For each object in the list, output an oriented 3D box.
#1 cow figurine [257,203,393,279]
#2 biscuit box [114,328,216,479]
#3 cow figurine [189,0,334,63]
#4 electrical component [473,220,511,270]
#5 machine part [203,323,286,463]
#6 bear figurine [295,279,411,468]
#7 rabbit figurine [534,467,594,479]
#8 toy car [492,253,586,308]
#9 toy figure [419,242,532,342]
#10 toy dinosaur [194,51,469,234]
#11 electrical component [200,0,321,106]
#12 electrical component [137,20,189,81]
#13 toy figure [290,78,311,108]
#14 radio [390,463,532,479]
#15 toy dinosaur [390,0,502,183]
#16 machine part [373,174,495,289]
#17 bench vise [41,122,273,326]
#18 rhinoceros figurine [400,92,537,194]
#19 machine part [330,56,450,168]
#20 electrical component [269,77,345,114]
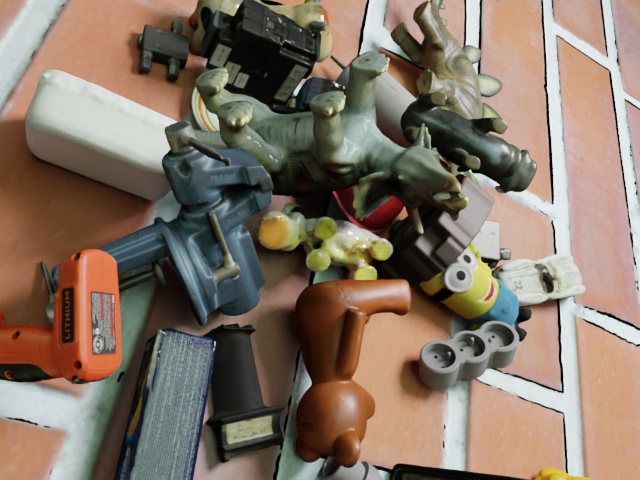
[{"bbox_3d":[-0.002,-0.004,0.675,0.167,0.098,0.068,20,102,-18],"label":"cow figurine"},{"bbox_3d":[-0.153,0.192,0.514,0.063,0.059,0.202,19,60,-24],"label":"biscuit box"},{"bbox_3d":[-0.071,-0.293,0.735,0.195,0.127,0.085,10,67,-23],"label":"cow figurine"},{"bbox_3d":[0.237,0.009,0.815,0.102,0.045,0.078,3,73,-14],"label":"electrical component"},{"bbox_3d":[-0.086,0.159,0.582,0.084,0.039,0.139,-9,75,-24],"label":"machine part"},{"bbox_3d":[0.034,0.145,0.607,0.132,0.120,0.196,4,69,-32],"label":"bear figurine"},{"bbox_3d":[0.276,0.345,0.653,0.173,0.162,0.122,13,75,-5],"label":"rabbit figurine"},{"bbox_3d":[0.356,0.064,0.862,0.202,0.056,0.073,-5,72,-31],"label":"toy car"},{"bbox_3d":[0.217,0.080,0.764,0.180,0.089,0.082,38,40,-21],"label":"toy figure"},{"bbox_3d":[-0.027,-0.103,0.631,0.405,0.191,0.131,5,48,20],"label":"toy dinosaur"},{"bbox_3d":[-0.081,-0.236,0.685,0.134,0.115,0.058,16,58,-25],"label":"electrical component"},{"bbox_3d":[-0.206,-0.253,0.704,0.063,0.021,0.094,10,65,-25],"label":"electrical component"},{"bbox_3d":[-0.014,-0.154,0.747,0.064,0.057,0.154,3,64,20],"label":"toy figure"},{"bbox_3d":[0.155,0.306,0.538,0.073,0.229,0.131,22,64,-20],"label":"radio"},{"bbox_3d":[0.216,-0.218,0.881,0.198,0.105,0.471,11,75,-30],"label":"toy dinosaur"},{"bbox_3d":[0.145,-0.011,0.710,0.056,0.179,0.179,43,55,-6],"label":"machine part"},{"bbox_3d":[-0.156,0.007,0.529,0.241,0.223,0.129,-24,46,-16],"label":"bench vise"},{"bbox_3d":[0.192,-0.120,0.700,0.190,0.112,0.073,26,89,-1],"label":"rhinoceros figurine"},{"bbox_3d":[0.104,-0.192,0.799,0.243,0.079,0.079,46,53,12],"label":"machine part"},{"bbox_3d":[0.000,-0.163,0.682,0.119,0.074,0.048,10,62,9],"label":"electrical component"}]
